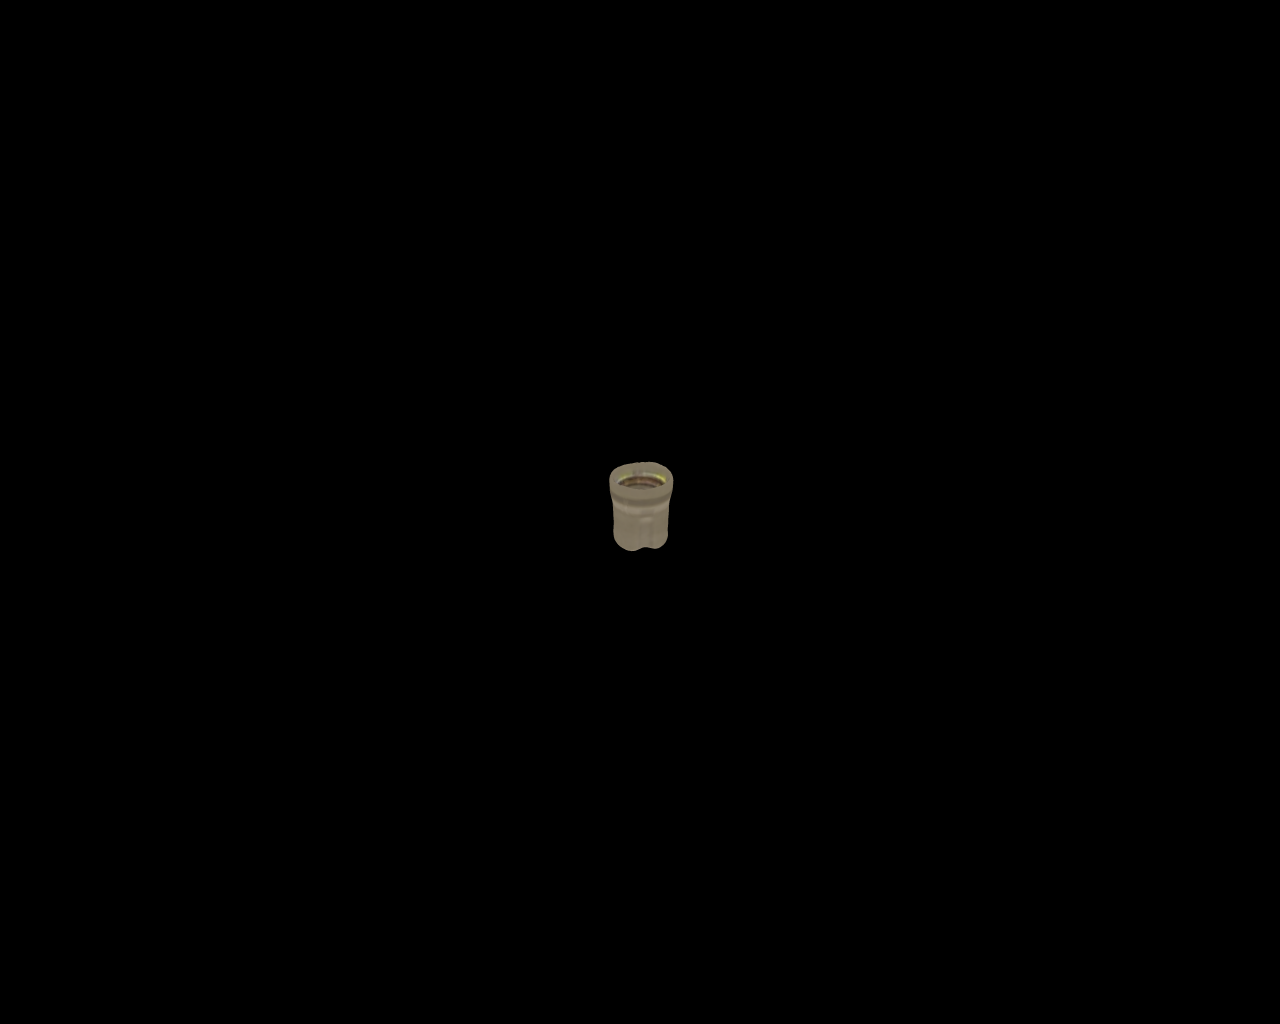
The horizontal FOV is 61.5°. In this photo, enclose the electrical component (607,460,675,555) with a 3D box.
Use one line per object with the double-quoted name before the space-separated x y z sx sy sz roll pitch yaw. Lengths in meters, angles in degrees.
"electrical component" 0.001 -0.003 0.650 0.040 0.046 0.040 0 27 0
